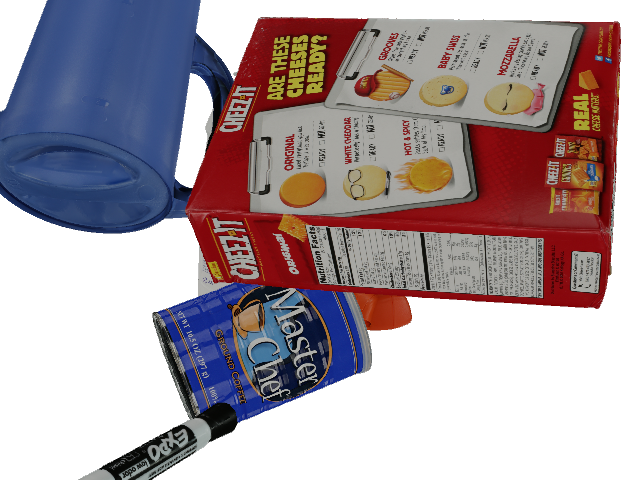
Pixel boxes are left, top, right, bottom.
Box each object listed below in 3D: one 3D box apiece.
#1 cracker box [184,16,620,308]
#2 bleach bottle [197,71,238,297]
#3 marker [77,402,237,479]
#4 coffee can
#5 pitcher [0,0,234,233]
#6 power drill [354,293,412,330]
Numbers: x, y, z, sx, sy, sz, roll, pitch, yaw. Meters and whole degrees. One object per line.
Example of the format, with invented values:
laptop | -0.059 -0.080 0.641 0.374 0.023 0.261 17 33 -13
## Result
cracker box | 0.053 -0.048 0.592 0.214 0.164 0.072 3 -41 15
bleach bottle | -0.075 -0.048 1.107 0.103 0.251 0.068 16 25 25
marker | -0.084 0.112 0.566 0.020 0.020 0.120 0 12 32
coffee can | -0.045 0.078 0.819 0.140 0.103 0.103 -21 5 -13
pitcher | -0.147 -0.133 0.810 0.145 0.242 0.149 -5 -31 22
power drill | 0.058 -0.018 0.959 0.057 0.188 0.185 -5 26 -27
